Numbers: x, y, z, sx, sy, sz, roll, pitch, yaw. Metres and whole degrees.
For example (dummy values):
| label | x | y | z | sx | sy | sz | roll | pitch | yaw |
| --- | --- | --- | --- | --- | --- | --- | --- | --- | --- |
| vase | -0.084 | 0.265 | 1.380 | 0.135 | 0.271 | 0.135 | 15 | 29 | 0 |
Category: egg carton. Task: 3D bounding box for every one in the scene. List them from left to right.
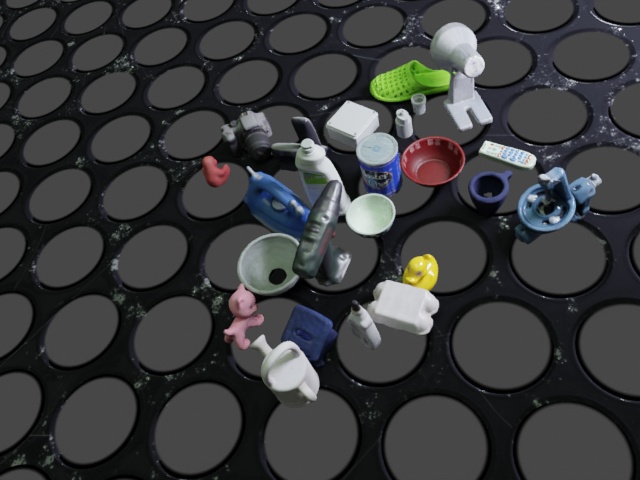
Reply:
| label | x | y | z | sx | sy | sz | roll | pitch | yaw |
| --- | --- | --- | --- | --- | --- | --- | --- | --- | --- |
| egg carton | 0.182 | 0.151 | 1.266 | 0.150 | 0.069 | 0.107 | 13 | 62 | 21 |

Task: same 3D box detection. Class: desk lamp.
| label | x | y | z | sx | sy | sz | roll | pitch | yaw |
| --- | --- | --- | --- | --- | --- | --- | --- | --- | --- |
| desk lamp | 0.379 | -0.436 | 1.511 | 0.118 | 0.214 | 0.203 | -19 | 55 | 1 |

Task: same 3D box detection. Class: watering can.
| label | x | y | z | sx | sy | sz | roll | pitch | yaw |
| --- | --- | --- | --- | --- | --- | --- | --- | --- | --- |
| watering can | -0.076 | 0.266 | 1.179 | 0.172 | 0.194 | 0.101 | 15 | 62 | 22 |

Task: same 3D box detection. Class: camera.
| label | x | y | z | sx | sy | sz | roll | pitch | yaw |
| --- | --- | --- | --- | --- | --- | --- | --- | --- | --- |
| camera | -0.202 | -0.290 | 1.629 | 0.143 | 0.101 | 0.136 | -23 | 55 | -1 |

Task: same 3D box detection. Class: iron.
| label | x | y | z | sx | sy | sz | roll | pitch | yaw |
| --- | --- | --- | --- | --- | --- | --- | --- | --- | --- |
| iron | -0.091 | -0.091 | 1.447 | 0.257 | 0.142 | 0.119 | 35 | 71 | 30 |

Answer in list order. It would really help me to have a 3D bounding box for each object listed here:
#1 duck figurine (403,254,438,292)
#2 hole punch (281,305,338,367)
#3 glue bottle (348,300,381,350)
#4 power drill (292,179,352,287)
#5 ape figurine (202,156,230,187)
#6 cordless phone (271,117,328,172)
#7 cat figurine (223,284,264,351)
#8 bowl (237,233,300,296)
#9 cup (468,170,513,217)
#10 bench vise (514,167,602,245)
| label | x | y | z | sx | sy | sz | roll | pitch | yaw |
| --- | --- | --- | --- | --- | --- | --- | --- | --- | --- |
| duck figurine | 0.225 | 0.068 | 1.299 | 0.077 | 0.086 | 0.105 | 26 | 67 | 27 |
| hole punch | -0.025 | 0.212 | 1.264 | 0.108 | 0.091 | 0.101 | 23 | 66 | 26 |
| glue bottle | 0.087 | 0.171 | 1.213 | 0.037 | 0.173 | 0.078 | -42 | 58 | -14 |
| power drill | 0.012 | 0.005 | 1.318 | 0.075 | 0.209 | 0.230 | 13 | 62 | 21 |
| ape figurine | -0.298 | -0.198 | 1.598 | 0.077 | 0.092 | 0.076 | 16 | 63 | 23 |
| cordless phone | -0.066 | -0.270 | 1.531 | 0.147 | 0.185 | 0.094 | 5 | 59 | 17 |
| cat figurine | -0.184 | 0.171 | 1.314 | 0.067 | 0.118 | 0.128 | 16 | 63 | 23 |
| bowl | -0.111 | 0.071 | 1.388 | 0.167 | 0.075 | 0.167 | -6 | 56 | 10 |
| cup | 0.409 | -0.109 | 1.364 | 0.118 | 0.095 | 0.091 | -36 | 56 | -11 |
| bench vise | 0.519 | -0.107 | 1.259 | 0.121 | 0.220 | 0.208 | 36 | 72 | 30 |
